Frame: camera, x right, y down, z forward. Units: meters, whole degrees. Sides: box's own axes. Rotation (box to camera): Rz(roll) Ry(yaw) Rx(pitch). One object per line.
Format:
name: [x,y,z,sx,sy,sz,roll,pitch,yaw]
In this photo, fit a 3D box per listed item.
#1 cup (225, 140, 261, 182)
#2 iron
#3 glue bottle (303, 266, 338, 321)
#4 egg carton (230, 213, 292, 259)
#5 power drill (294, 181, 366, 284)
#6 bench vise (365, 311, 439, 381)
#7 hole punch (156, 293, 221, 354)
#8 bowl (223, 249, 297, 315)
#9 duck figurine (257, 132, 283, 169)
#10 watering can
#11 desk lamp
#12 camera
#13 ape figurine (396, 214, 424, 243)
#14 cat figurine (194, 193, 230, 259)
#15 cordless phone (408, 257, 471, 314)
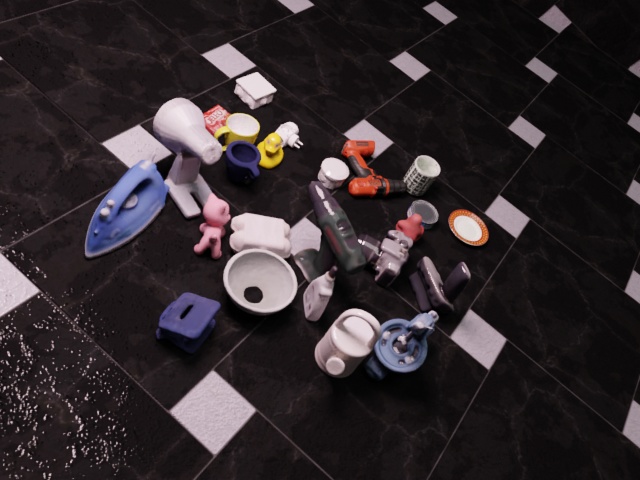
cup: [-0.198,-0.185,1.476,0.092,0.095,0.117,-23,66,-35]
iron: [-0.433,-0.084,1.264,0.118,0.141,0.258,28,49,-1]
glue bottle: [0.006,0.111,1.288,0.037,0.173,0.078,7,52,-18]
egg carton: [-0.142,-0.005,1.380,0.150,0.069,0.107,9,52,-18]
power drill: [0.012,0.005,1.348,0.076,0.208,0.229,-21,65,-34]
bench vise: [0.199,0.200,1.273,0.121,0.219,0.208,33,49,3]
hole punch: [-0.272,0.163,1.180,0.101,0.091,0.109,31,49,1]
bowl: [-0.140,0.107,1.292,0.168,0.074,0.167,12,51,-15]
duck figurine: [-0.131,-0.258,1.567,0.077,0.086,0.104,22,49,-7]
watering can: [0.065,0.217,1.218,0.101,0.194,0.173,17,50,-10]
desk lamp: [-0.305,-0.198,1.360,0.118,0.213,0.203,-25,67,-36]
camera: [0.157,0.024,1.469,0.137,0.100,0.143,29,49,0]
ape figurine: [0.250,-0.036,1.561,0.078,0.092,0.076,30,49,0]
cat figurine: [-0.244,-0.039,1.329,0.067,0.117,0.127,12,51,-15]
cordless phone: [0.311,0.089,1.431,0.094,0.185,0.147,-6,57,-27]
